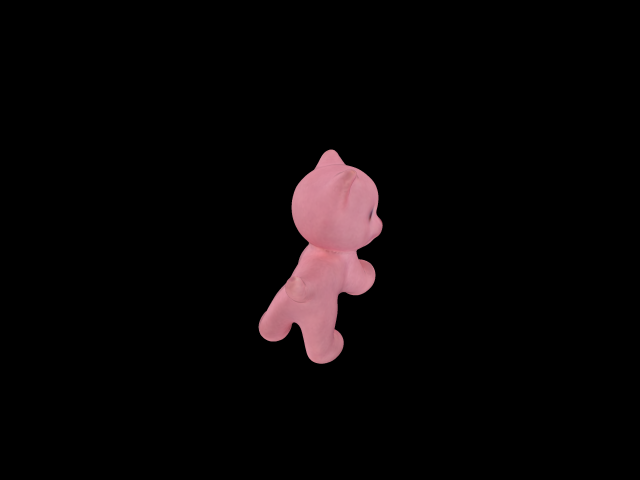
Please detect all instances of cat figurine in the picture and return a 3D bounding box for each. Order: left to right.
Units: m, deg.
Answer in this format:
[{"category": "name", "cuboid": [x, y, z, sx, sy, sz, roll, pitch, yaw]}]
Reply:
[{"category": "cat figurine", "cuboid": [0.004, 0.001, 0.400, 0.067, 0.118, 0.128, 17, 51, 14]}]
